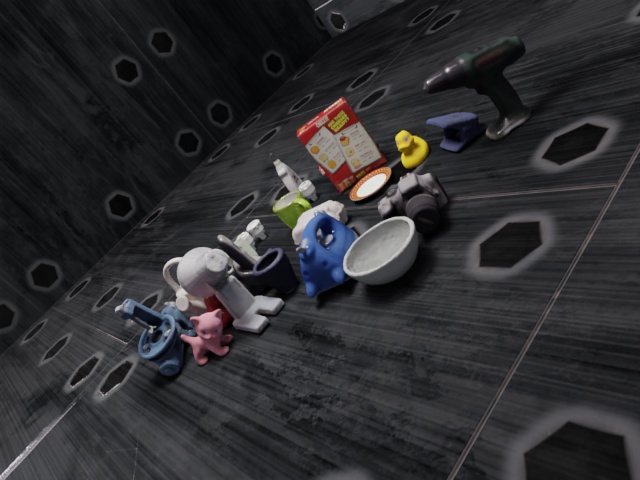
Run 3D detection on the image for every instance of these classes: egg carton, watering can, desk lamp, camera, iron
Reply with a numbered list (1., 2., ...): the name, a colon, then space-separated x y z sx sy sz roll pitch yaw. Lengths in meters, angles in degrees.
1. egg carton: -0.001 -0.038 1.472 0.150 0.069 0.107 -24 27 32
2. watering can: -0.326 0.127 1.493 0.101 0.194 0.172 -40 23 -2
3. desk lamp: -0.221 0.105 1.351 0.202 0.214 0.118 -4 42 54
4. camera: 0.193 -0.069 1.198 0.143 0.101 0.136 -32 24 17
5. iron: 0.012 0.005 1.281 0.118 0.142 0.258 -27 26 26

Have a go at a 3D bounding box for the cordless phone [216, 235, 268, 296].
1. cordless phone: -0.197 0.042 1.469 0.094 0.185 0.147 -42 23 -6

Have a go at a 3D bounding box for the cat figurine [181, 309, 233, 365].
1. cat figurine: -0.267 0.218 1.336 0.127 0.118 0.067 -29 25 23

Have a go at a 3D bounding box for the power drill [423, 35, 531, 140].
1. power drill: 0.371 -0.335 1.281 0.229 0.209 0.075 -37 23 5

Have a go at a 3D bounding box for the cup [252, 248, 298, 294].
1. cup: -0.100 0.075 1.378 0.091 0.095 0.117 -34 24 12

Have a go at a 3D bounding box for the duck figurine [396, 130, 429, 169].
1. duck figurine: 0.231 -0.246 1.485 0.077 0.086 0.105 -20 30 38

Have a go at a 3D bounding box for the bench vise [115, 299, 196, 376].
1. bench vise: -0.421 0.215 1.440 0.121 0.220 0.207 -39 23 1

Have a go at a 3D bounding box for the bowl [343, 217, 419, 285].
1. bowl: 0.132 0.034 1.132 0.167 0.075 0.167 -32 24 16

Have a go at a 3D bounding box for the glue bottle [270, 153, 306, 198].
1. glue bottle: -0.103 -0.203 1.794 0.037 0.173 0.078 -31 25 19

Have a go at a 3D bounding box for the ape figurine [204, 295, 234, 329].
1. ape figurine: -0.253 0.172 1.434 0.076 0.092 0.077 -34 23 11

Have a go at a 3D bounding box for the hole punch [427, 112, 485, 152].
1. hole punch: 0.328 -0.281 1.398 0.101 0.091 0.108 -40 23 -2
